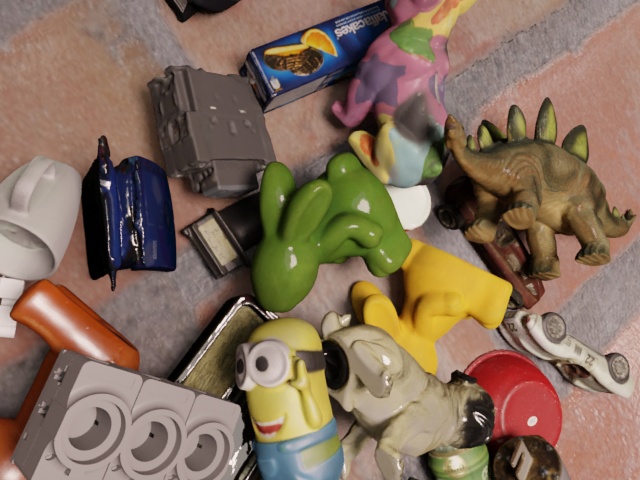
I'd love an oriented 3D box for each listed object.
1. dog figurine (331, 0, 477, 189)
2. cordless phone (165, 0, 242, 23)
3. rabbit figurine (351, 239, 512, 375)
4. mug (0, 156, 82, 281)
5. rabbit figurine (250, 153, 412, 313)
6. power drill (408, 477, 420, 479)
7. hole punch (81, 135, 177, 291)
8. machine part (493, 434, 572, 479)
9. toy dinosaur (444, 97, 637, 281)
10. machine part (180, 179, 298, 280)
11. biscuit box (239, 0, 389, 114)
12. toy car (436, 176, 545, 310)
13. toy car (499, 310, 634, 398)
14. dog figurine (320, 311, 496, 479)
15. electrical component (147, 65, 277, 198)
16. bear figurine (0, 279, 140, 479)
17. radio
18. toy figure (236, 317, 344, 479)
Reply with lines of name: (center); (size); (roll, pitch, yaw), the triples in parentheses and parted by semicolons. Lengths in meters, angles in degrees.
dog figurine: (0.111, -0.188, 0.585); (0.108, 0.219, 0.192); (-3, 52, -34)
cordless phone: (-0.115, -0.351, 0.622); (0.184, 0.089, 0.146); (-39, 96, -25)
rabbit figurine: (0.117, 0.096, 0.626); (0.162, 0.122, 0.173); (22, 94, -13)
mug: (-0.267, -0.035, 0.501); (0.081, 0.109, 0.107); (14, 43, -11)
rabbit figurine: (-0.001, -0.002, 0.548); (0.170, 0.121, 0.158); (-42, 135, -29)
power drill: (0.073, 0.353, 0.540); (0.207, 0.086, 0.231); (-50, 139, -34)
hole punch: (-0.182, -0.020, 0.534); (0.092, 0.116, 0.142); (-1, 83, -28)
machine part: (0.265, 0.305, 0.631); (0.079, 0.079, 0.243); (-46, 123, -20)
toy dinosaur: (0.295, -0.057, 0.667); (0.471, 0.105, 0.198); (23, 64, -37)
machine part: (-0.079, -0.020, 0.609); (0.139, 0.039, 0.084); (-37, 87, -19)
biscuit box: (0.006, -0.225, 0.656); (0.203, 0.059, 0.062); (-29, 93, -21)
toy car: (0.238, 0.002, 0.713); (0.089, 0.053, 0.202); (-38, 95, -24)
toy car: (0.325, 0.149, 0.709); (0.201, 0.073, 0.056); (30, 73, -14)
dog figurine: (0.092, 0.146, 0.560); (0.190, 0.121, 0.172); (-7, 86, -40)
electrical component: (-0.111, -0.112, 0.577); (0.115, 0.058, 0.134); (-11, 85, -48)
bear figurine: (-0.262, 0.148, 0.479); (0.132, 0.120, 0.196); (43, 76, -6)
radio: (-0.103, 0.181, 0.550); (0.131, 0.073, 0.229); (40, 71, -11)
toy figure: (-0.025, 0.161, 0.492); (0.082, 0.089, 0.180); (-16, 90, 14)
